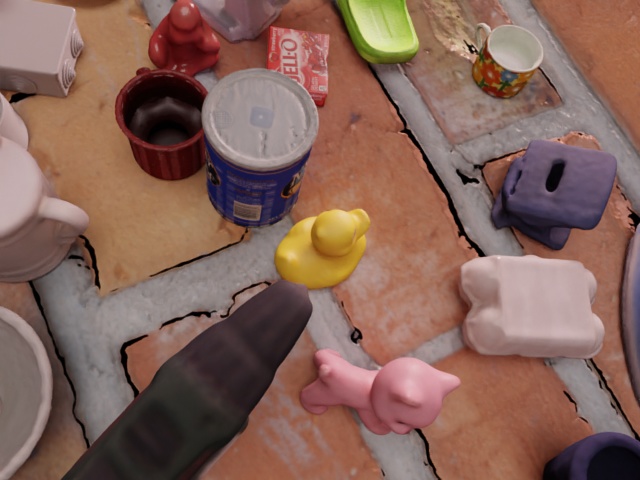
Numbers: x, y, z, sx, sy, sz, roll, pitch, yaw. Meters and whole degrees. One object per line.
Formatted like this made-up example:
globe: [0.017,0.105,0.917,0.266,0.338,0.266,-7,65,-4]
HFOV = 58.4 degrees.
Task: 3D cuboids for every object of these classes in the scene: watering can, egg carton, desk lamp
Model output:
watering can: [-0.289,-0.037,0.478,0.173,0.194,0.101,-8,71,-13]
egg carton: [0.218,0.070,0.595,0.150,0.069,0.107,3,69,-9]
desk lamp: [-0.078,-0.314,0.608,0.203,0.213,0.118,37,68,5]

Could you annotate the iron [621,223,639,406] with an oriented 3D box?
iron: [0.405,0.061,0.592,0.118,0.141,0.258,21,68,-1]

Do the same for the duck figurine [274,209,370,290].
duck figurine: [0.005,0.002,0.574,0.105,0.086,0.077,-27,76,-18]

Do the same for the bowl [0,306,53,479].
bowl: [-0.302,0.136,0.476,0.167,0.074,0.167,3,69,-9]

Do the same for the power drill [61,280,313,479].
power drill: [-0.101,0.138,0.439,0.075,0.208,0.230,41,69,7]

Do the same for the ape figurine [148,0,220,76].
ape figurine: [-0.148,-0.224,0.628,0.078,0.092,0.076,8,69,-7]

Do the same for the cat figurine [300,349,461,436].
cat figurine: [0.054,0.135,0.516,0.128,0.117,0.067,17,68,-3]

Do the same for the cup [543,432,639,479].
cup: [0.255,0.239,0.525,0.092,0.095,0.117,-12,72,-14]

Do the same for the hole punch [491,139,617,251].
hole punch: [0.258,-0.056,0.638,0.101,0.091,0.109,27,68,1]
